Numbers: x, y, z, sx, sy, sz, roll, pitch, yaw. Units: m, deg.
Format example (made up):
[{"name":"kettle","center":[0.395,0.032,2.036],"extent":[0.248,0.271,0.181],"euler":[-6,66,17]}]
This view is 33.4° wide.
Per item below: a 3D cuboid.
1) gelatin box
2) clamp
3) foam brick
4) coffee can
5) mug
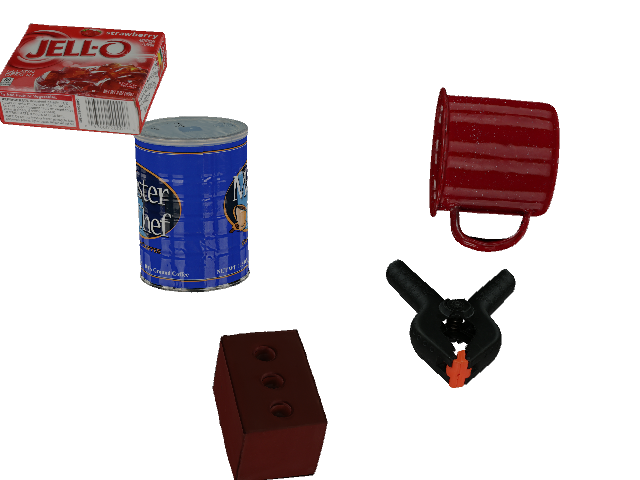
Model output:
[{"name":"gelatin box","center":[-0.145,-0.100,0.650],"extent":[0.089,0.030,0.073],"euler":[5,43,5]},{"name":"clamp","center":[0.128,0.068,0.949],"extent":[0.120,0.039,0.171],"euler":[-5,33,-3]},{"name":"foam brick","center":[-0.033,0.103,0.665],"extent":[0.053,0.051,0.078],"euler":[-3,44,-19]},{"name":"coffee can","center":[-0.117,-0.035,0.977],"extent":[0.103,0.140,0.103],"euler":[0,17,0]},{"name":"mug","center":[0.122,-0.049,0.758],"extent":[0.081,0.117,0.093],"euler":[4,-19,2]}]
